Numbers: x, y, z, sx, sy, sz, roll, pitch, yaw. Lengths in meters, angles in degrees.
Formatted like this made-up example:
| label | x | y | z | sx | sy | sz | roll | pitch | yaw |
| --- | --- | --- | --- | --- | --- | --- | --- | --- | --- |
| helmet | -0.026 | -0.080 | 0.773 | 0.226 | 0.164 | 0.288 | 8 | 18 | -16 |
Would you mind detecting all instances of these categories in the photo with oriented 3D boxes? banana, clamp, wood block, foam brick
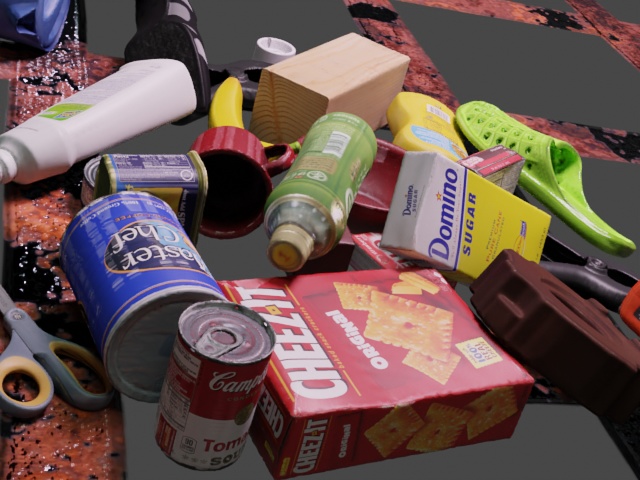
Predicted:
| label | x | y | z | sx | sy | sz | roll | pitch | yaw |
| --- | --- | --- | --- | --- | --- | --- | --- | --- | --- |
| banana | -0.083 | -0.114 | 1.129 | 0.069 | 0.037 | 0.198 | -28 | 39 | -10 |
| clamp | 0.267 | 0.039 | 1.081 | 0.171 | 0.039 | 0.120 | 24 | 32 | 12 |
| wood block | 0.014 | -0.167 | 1.244 | 0.090 | 0.091 | 0.205 | 27 | 32 | 19 |
| foam brick | -0.007 | 0.001 | 0.997 | 0.051 | 0.053 | 0.078 | 5 | 34 | -19 |
| clamp | -0.104 | -0.178 | 1.259 | 0.209 | 0.036 | 0.165 | 0 | 36 | -19 |

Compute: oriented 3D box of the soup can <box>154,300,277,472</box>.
| label | x | y | z | sx | sy | sz | roll | pitch | yaw |
| --- | --- | --- | --- | --- | --- | --- | --- | --- | --- |
| soup can | -0.075 | 0.103 | 0.747 | 0.068 | 0.102 | 0.068 | 12 | 30 | -8 |

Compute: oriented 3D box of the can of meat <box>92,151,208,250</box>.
| label | x | y | z | sx | sy | sz | roll | pitch | yaw |
| --- | --- | --- | --- | --- | --- | --- | --- | --- | --- |
| can of meat | -0.151 | -0.026 | 0.925 | 0.083 | 0.102 | 0.057 | -2 | 36 | -25 |

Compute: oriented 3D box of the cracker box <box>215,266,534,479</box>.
| label | x | y | z | sx | sy | sz | roll | pitch | yaw |
| --- | --- | --- | --- | --- | --- | --- | --- | --- | --- |
| cracker box | 0.034 | 0.094 | 0.845 | 0.213 | 0.072 | 0.164 | -3 | 35 | -28 |

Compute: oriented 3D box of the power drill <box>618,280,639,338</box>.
| label | x | y | z | sx | sy | sz | roll | pitch | yaw |
| --- | --- | --- | --- | --- | --- | --- | --- | --- | --- |
| power drill | 0.368 | 0.098 | 0.970 | 0.187 | 0.057 | 0.185 | 17 | 22 | -48 |

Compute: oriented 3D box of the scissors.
| label | x | y | z | sx | sy | sz | roll | pitch | yaw |
| --- | --- | --- | --- | --- | --- | --- | --- | --- | --- |
| scissors | -0.239 | 0.072 | 0.803 | 0.202 | 0.016 | 0.096 | 32 | 33 | 25 |

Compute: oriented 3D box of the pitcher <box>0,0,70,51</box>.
| label | x | y | z | sx | sy | sz | roll | pitch | yaw |
| --- | --- | --- | --- | --- | --- | --- | --- | --- | --- |
| pitcher | -0.415 | -0.315 | 1.247 | 0.243 | 0.145 | 0.149 | 13 | -3 | -1 |

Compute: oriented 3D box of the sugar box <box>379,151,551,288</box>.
| label | x | y | z | sx | sy | sz | roll | pitch | yaw |
| --- | --- | --- | --- | --- | --- | --- | --- | --- | --- |
| sugar box | 0.137 | -0.009 | 0.978 | 0.176 | 0.093 | 0.048 | 23 | -11 | -42 |

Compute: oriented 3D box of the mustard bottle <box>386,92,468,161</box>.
| label | x | y | z | sx | sy | sz | roll | pitch | yaw |
| --- | --- | --- | --- | --- | --- | --- | --- | --- | --- |
| mustard bottle | 0.126 | -0.099 | 1.216 | 0.096 | 0.058 | 0.191 | 28 | 27 | -16 |

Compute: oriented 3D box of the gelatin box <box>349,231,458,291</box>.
| label | x | y | z | sx | sy | sz | roll | pitch | yaw |
| --- | --- | --- | --- | --- | --- | --- | --- | --- | --- |
| gelatin box | 0.077 | 0.025 | 1.021 | 0.073 | 0.030 | 0.089 | -9 | 39 | -37 |

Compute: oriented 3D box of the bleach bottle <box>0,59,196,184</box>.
| label | x | y | z | sx | sy | sz | roll | pitch | yaw |
| --- | --- | --- | --- | --- | --- | --- | --- | --- | --- |
| bleach bottle | -0.236 | -0.112 | 1.053 | 0.103 | 0.068 | 0.250 | 1 | 24 | 36 |

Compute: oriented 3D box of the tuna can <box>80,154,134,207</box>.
| label | x | y | z | sx | sy | sz | roll | pitch | yaw |
| --- | --- | --- | --- | --- | --- | --- | --- | --- | --- |
| tuna can | -0.182 | -0.046 | 1.007 | 0.086 | 0.034 | 0.086 | 12 | 31 | -7 |

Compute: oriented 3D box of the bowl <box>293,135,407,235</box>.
| label | x | y | z | sx | sy | sz | roll | pitch | yaw |
| --- | --- | --- | --- | --- | --- | --- | --- | --- | --- |
| bowl | 0.042 | -0.051 | 1.103 | 0.162 | 0.055 | 0.162 | 12 | 31 | -7 |

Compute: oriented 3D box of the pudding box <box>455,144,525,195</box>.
| label | x | y | z | sx | sy | sz | roll | pitch | yaw |
| --- | --- | --- | --- | --- | --- | --- | --- | --- | --- |
| pudding box | 0.154 | -0.033 | 1.071 | 0.039 | 0.114 | 0.089 | 31 | 33 | 29 |

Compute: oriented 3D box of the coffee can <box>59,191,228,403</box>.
| label | x | y | z | sx | sy | sz | roll | pitch | yaw |
| --- | --- | --- | --- | --- | --- | --- | --- | --- | --- |
| coffee can | -0.133 | 0.041 | 0.817 | 0.102 | 0.103 | 0.140 | -2 | 33 | -28 |

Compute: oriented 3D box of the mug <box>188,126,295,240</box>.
| label | x | y | z | sx | sy | sz | roll | pitch | yaw |
| --- | --- | --- | --- | --- | --- | --- | --- | --- | --- |
| mug | -0.079 | -0.064 | 1.019 | 0.117 | 0.093 | 0.081 | -23 | 25 | 10 |
